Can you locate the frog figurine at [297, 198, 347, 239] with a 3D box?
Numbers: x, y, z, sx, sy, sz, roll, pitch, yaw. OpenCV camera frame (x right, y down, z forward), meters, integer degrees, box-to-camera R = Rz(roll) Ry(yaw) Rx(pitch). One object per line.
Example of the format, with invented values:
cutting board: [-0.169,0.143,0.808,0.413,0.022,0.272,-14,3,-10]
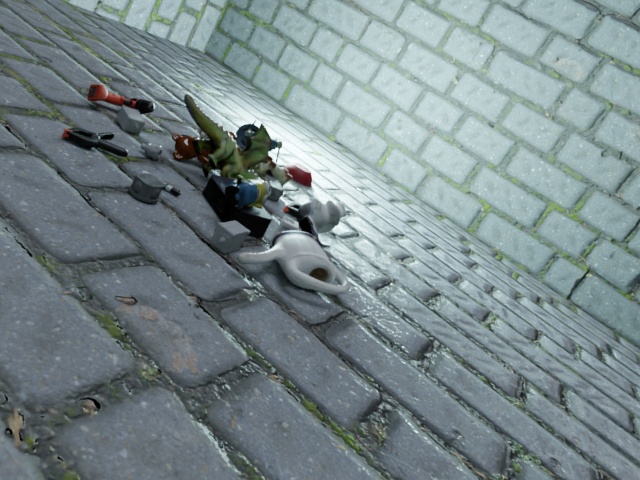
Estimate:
frog figurine: [0.005,-0.088,1.744,0.123,0.162,0.135,5,-48,56]

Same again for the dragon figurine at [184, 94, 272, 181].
dragon figurine: [-0.275,-0.309,1.690,0.245,0.402,0.123,-28,32,-25]

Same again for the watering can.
watering can: [-0.074,0.048,1.361,0.345,0.103,0.228,22,19,-28]
